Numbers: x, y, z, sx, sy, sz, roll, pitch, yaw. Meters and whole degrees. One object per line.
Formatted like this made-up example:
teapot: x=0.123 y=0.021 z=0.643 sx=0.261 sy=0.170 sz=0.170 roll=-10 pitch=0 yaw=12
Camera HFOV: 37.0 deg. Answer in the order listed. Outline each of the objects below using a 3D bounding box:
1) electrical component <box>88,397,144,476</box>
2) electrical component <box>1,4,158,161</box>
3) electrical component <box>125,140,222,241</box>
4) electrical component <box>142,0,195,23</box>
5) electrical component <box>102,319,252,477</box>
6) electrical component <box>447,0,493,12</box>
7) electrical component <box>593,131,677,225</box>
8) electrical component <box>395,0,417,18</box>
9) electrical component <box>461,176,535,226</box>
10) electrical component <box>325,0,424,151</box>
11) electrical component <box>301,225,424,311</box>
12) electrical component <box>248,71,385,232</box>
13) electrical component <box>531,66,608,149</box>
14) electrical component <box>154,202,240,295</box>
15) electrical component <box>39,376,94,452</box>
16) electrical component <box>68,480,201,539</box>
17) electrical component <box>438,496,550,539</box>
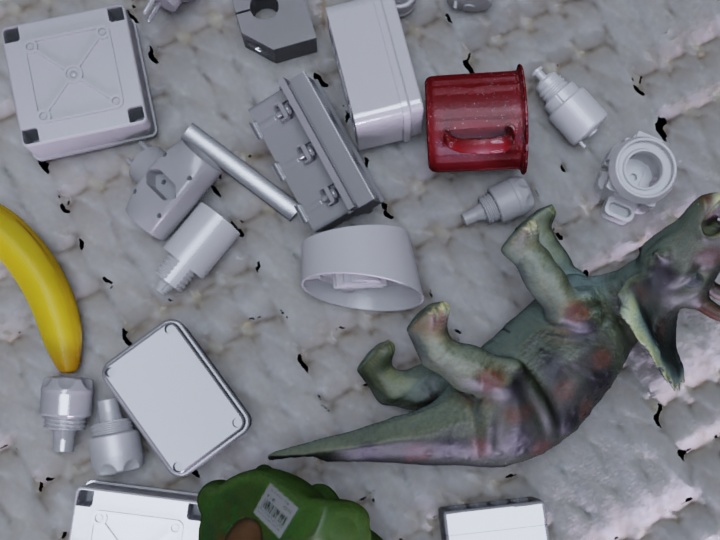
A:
electrical component: x=-0.204 y=0.138 z=0.890 sx=0.043 sy=0.043 sz=0.062 roll=-11 pitch=82 yaw=-3
electrical component: x=-0.239 y=-0.159 z=0.918 sx=0.109 sy=0.056 sz=0.108 roll=-12 pitch=83 yaw=-3
electrical component: x=-0.169 y=-0.079 z=0.915 sx=0.079 sy=0.043 sz=0.077 roll=43 pitch=97 yaw=22
electrical component: x=-0.163 y=-0.248 z=0.920 sx=0.044 sy=0.077 sz=0.079 roll=29 pitch=84 yaw=2
electrical component: x=-0.150 y=0.105 z=0.888 sx=0.078 sy=0.057 sz=0.113 roll=-36 pitch=85 yaw=-5
electrical component: x=0.099 y=-0.264 z=0.946 sx=0.040 sy=0.040 sz=0.078 roll=6 pitch=83 yaw=-1
electrical component: x=0.237 y=-0.082 z=0.919 sx=0.058 sy=0.057 sz=0.078 roll=23 pitch=83 yaw=2
electrical component: x=0.033 y=-0.242 z=0.931 sx=0.035 sy=0.061 sz=0.035 roll=0 pitch=83 yaw=-1
electrical component: x=0.117 y=-0.055 z=0.925 sx=0.061 sy=0.035 sz=0.035 roll=-24 pitch=84 yaw=-1
electrical component: x=0.013 y=-0.167 z=0.910 sx=0.057 sy=0.078 sz=0.113 roll=-14 pitch=78 yaw=-1
electrical component: x=0.000 y=0.000 z=0.886 sx=0.099 sy=0.099 sz=0.064 roll=-6 pitch=77 yaw=-2
electrical component: x=-0.039 y=-0.096 z=0.908 sx=0.063 sy=0.079 sz=0.121 roll=-30 pitch=85 yaw=11
electrical component: x=0.179 y=-0.144 z=0.934 sx=0.040 sy=0.040 sz=0.078 roll=-41 pitch=86 yaw=-5
electrical component: x=-0.144 y=-0.013 z=0.909 sx=0.043 sy=0.043 sz=0.081 roll=38 pitch=84 yaw=3
electrical component: x=-0.244 y=0.119 z=0.892 sx=0.043 sy=0.043 sz=0.062 roll=3 pitch=84 yaw=-1
electrical component: x=-0.180 y=0.232 z=0.873 sx=0.109 sy=0.056 sz=0.108 roll=7 pitch=83 yaw=-1
electrical component: x=0.112 y=0.230 z=0.884 sx=0.083 sy=0.047 sz=0.075 roll=-6 pitch=83 yaw=-2
